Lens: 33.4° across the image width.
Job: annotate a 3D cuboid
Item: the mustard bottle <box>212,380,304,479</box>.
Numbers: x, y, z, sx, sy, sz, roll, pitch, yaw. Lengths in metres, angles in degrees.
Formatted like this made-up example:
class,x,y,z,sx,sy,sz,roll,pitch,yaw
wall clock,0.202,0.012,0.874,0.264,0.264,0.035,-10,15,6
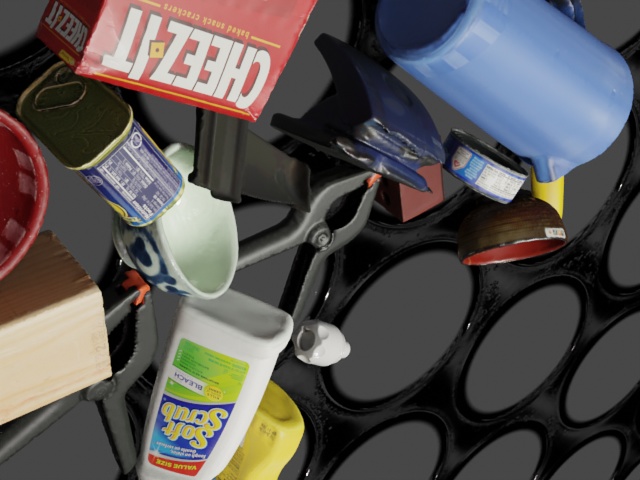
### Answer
class,x,y,z,sx,sy,sz,roll,pitch,yaw
mustard bottle,-0.082,0.229,1.036,0.058,0.096,0.192,-2,122,-44

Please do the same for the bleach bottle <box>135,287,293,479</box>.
class,x,y,z,sx,sy,sz,roll,pitch,yaw
bleach bottle,-0.105,0.164,0.963,0.068,0.102,0.251,-53,163,-61

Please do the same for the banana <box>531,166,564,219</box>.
class,x,y,z,sx,sy,sz,roll,pitch,yaw
banana,0.238,-0.079,1.105,0.037,0.069,0.198,-1,142,6

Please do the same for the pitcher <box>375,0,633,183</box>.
class,x,y,z,sx,sy,sz,roll,pitch,yaw
pitcher,0.160,-0.168,0.924,0.145,0.149,0.242,-45,140,20

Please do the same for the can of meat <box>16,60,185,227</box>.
class,x,y,z,sx,sy,sz,roll,pitch,yaw
can of meat,-0.149,-0.065,0.734,0.057,0.102,0.084,-45,143,-7

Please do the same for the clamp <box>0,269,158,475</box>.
class,x,y,z,sx,sy,sz,roll,pitch,yaw
clamp,-0.186,0.122,0.902,0.164,0.036,0.210,18,108,-49

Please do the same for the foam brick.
class,x,y,z,sx,sy,sz,roll,pitch,yaw
foam brick,0.077,-0.066,0.976,0.051,0.053,0.078,-31,137,-20

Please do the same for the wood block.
class,x,y,z,sx,sy,sz,roll,pitch,yaw
wood block,-0.264,0.081,0.756,0.205,0.091,0.090,-22,134,-28

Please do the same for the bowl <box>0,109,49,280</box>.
class,x,y,z,sx,sy,sz,roll,pitch,yaw
bowl,-0.262,-0.030,0.693,0.161,0.055,0.162,-24,135,-27

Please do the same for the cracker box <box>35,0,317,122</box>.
class,x,y,z,sx,sy,sz,roll,pitch,yaw
cracker box,-0.070,-0.199,0.718,0.163,0.072,0.214,10,115,-45

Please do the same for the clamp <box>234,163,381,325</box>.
class,x,y,z,sx,sy,sz,roll,pitch,yaw
clamp,-0.006,0.001,0.965,0.171,0.039,0.120,-39,141,-6

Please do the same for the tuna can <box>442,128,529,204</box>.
class,x,y,z,sx,sy,sz,roll,pitch,yaw
tuna can,0.153,-0.070,1.015,0.085,0.086,0.034,13,114,-47
